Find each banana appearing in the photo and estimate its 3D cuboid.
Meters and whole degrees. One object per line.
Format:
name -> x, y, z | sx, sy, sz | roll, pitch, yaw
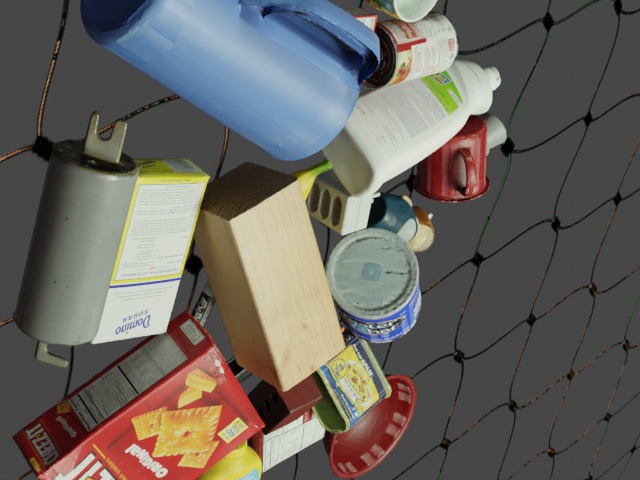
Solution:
banana -> -0.026, -0.003, 1.157 | 0.037, 0.069, 0.198 | -82, 177, -48

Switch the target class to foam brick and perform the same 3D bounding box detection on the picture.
foam brick -> -0.043, 0.184, 1.243 | 0.051, 0.053, 0.078 | -20, 160, -36

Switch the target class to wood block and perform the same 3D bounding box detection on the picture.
wood block -> -0.054, 0.037, 1.088 | 0.090, 0.091, 0.206 | -33, 123, -28

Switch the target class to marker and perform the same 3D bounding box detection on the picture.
marker -> -0.125, 0.074, 1.135 | 0.020, 0.020, 0.121 | 11, 108, -51

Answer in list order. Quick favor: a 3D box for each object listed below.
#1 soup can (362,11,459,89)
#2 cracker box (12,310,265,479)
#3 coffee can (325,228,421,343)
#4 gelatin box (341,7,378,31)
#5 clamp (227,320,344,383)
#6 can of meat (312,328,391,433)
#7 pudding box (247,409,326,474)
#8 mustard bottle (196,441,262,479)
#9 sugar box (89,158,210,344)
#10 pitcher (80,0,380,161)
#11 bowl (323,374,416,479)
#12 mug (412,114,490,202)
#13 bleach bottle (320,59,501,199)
soup can -> 0.090, -0.203, 1.132 | 0.102, 0.069, 0.068 | -20, 130, -39
cracker box -> -0.179, 0.198, 1.100 | 0.213, 0.072, 0.164 | -37, 138, -12
coffee can -> 0.064, 0.055, 1.228 | 0.102, 0.103, 0.140 | -50, 164, -9
gelatin box -> 0.010, -0.194, 1.074 | 0.089, 0.030, 0.073 | -13, 126, -34
clamp -> -0.052, 0.101, 1.223 | 0.209, 0.036, 0.165 | -11, 127, -41
can of meat -> 0.027, 0.173, 1.302 | 0.083, 0.058, 0.102 | -36, 103, -38
pudding box -> -0.041, 0.227, 1.328 | 0.113, 0.039, 0.090 | -22, 132, -35
mustard bottle -> -0.116, 0.298, 1.279 | 0.096, 0.058, 0.192 | -16, 128, -38
sugar box -> -0.172, 0.010, 1.015 | 0.093, 0.048, 0.176 | -4, 123, -46
pitcher -> -0.073, -0.172, 0.909 | 0.242, 0.145, 0.149 | 25, 104, -49
bowl -> 0.055, 0.237, 1.428 | 0.161, 0.055, 0.162 | -28, 135, -33
mug -> 0.158, -0.096, 1.254 | 0.093, 0.117, 0.081 | -8, 122, -8
bleach bottle -> 0.115, -0.138, 1.182 | 0.250, 0.102, 0.068 | -27, 169, -34
